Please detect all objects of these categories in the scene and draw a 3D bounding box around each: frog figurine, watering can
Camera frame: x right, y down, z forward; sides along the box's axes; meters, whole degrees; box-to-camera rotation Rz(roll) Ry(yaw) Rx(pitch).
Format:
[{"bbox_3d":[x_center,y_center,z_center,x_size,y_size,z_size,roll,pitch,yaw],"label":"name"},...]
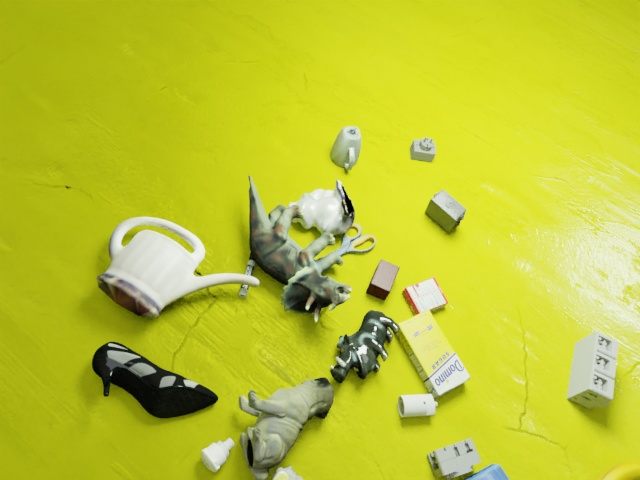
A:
[{"bbox_3d":[0.004,-0.066,1.311,0.158,0.121,0.139,-23,70,16],"label":"frog figurine"},{"bbox_3d":[-0.327,0.077,1.133,0.349,0.102,0.229,28,58,8],"label":"watering can"}]
